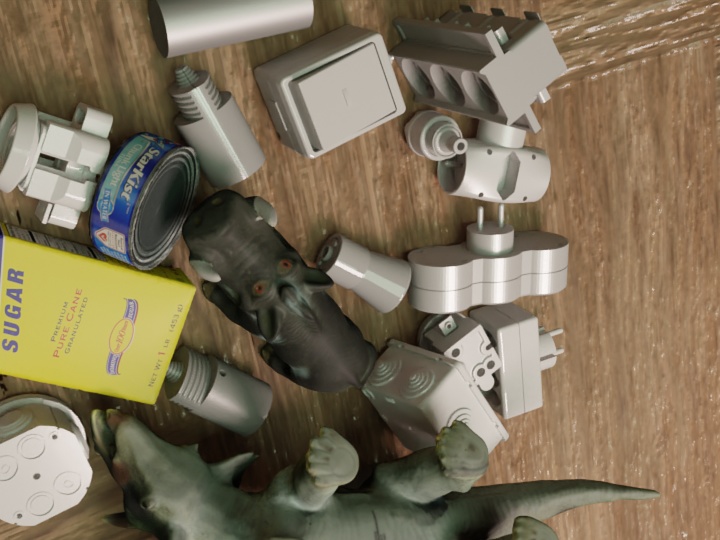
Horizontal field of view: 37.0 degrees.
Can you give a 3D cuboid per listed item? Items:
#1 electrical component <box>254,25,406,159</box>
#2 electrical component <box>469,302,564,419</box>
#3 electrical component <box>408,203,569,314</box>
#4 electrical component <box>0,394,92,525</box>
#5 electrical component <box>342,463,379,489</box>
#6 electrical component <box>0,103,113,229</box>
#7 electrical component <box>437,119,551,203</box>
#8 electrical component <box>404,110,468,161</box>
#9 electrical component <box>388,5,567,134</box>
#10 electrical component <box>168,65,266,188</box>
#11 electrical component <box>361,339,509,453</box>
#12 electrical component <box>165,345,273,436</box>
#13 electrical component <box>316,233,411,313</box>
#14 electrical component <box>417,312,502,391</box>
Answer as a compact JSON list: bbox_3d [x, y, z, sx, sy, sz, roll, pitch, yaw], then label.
[{"bbox_3d":[-0.013,-0.126,0.745,0.096,0.061,0.061,-29,117,-15],"label":"electrical component"},{"bbox_3d":[0.137,0.068,0.894,0.076,0.047,0.083,-16,114,-21],"label":"electrical component"},{"bbox_3d":[0.102,-0.016,0.844,0.138,0.052,0.073,-9,111,-23],"label":"electrical component"},{"bbox_3d":[-0.225,0.130,0.735,0.080,0.051,0.080,-9,111,-23],"label":"electrical component"},{"bbox_3d":[0.021,0.210,0.890,0.099,0.064,0.099,-2,94,-23],"label":"electrical component"},{"bbox_3d":[-0.198,-0.071,0.677,0.057,0.058,0.078,17,99,-33],"label":"electrical component"},{"bbox_3d":[0.106,-0.094,0.825,0.077,0.043,0.079,3,105,-27],"label":"electrical component"},{"bbox_3d":[0.059,-0.097,0.790,0.035,0.061,0.035,-8,111,-23],"label":"electrical component"},{"bbox_3d":[0.082,-0.145,0.750,0.063,0.121,0.078,-40,120,-12],"label":"electrical component"},{"bbox_3d":[-0.101,-0.100,0.722,0.043,0.043,0.081,-34,119,-12],"label":"electrical component"},{"bbox_3d":[0.055,0.108,0.838,0.048,0.100,0.099,-46,121,-20],"label":"electrical component"},{"bbox_3d":[-0.109,0.086,0.782,0.081,0.043,0.043,31,92,-31],"label":"electrical component"},{"bbox_3d":[0.000,0.000,0.807,0.065,0.044,0.044,27,94,-26],"label":"electrical component"},{"bbox_3d":[0.076,0.061,0.856,0.048,0.055,0.066,-37,119,-11],"label":"electrical component"}]
